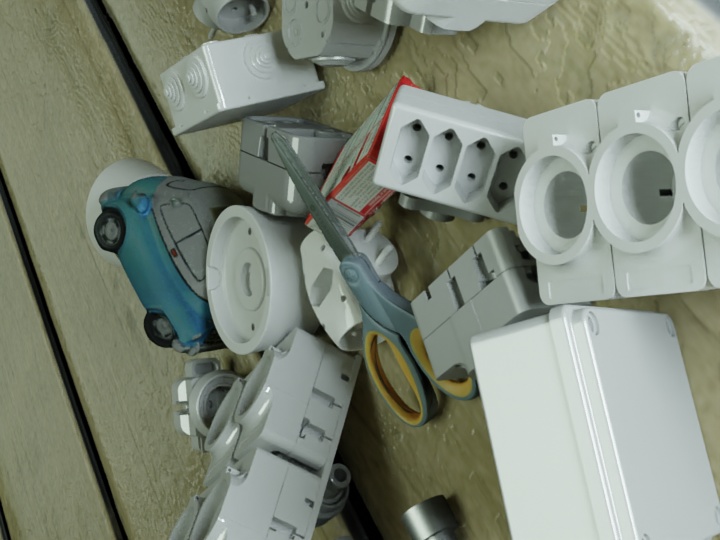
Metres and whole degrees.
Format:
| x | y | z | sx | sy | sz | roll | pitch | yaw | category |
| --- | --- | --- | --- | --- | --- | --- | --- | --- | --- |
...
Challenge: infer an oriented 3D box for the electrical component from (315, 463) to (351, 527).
| x | y | z | sx | sy | sz | roll | pitch | yaw | category |
| --- | --- | --- | --- | --- | --- | --- | --- | --- | --- |
| -0.028 | 0.156 | 0.765 | 0.062 | 0.043 | 0.043 | -45 | 55 | 48 | electrical component |

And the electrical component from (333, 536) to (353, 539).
| x | y | z | sx | sy | sz | roll | pitch | yaw | category |
| --- | --- | --- | --- | --- | --- | --- | --- | --- | --- |
| -0.032 | 0.230 | 0.731 | 0.064 | 0.099 | 0.099 | 46 | 131 | 37 | electrical component |

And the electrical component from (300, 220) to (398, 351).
| x | y | z | sx | sy | sz | roll | pitch | yaw | category |
| --- | --- | --- | --- | --- | --- | --- | --- | --- | --- |
| 0.000 | 0.000 | 0.704 | 0.079 | 0.043 | 0.077 | -55 | 48 | 45 | electrical component |

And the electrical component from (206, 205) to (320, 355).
| x | y | z | sx | sy | sz | roll | pitch | yaw | category |
| --- | --- | --- | --- | --- | --- | --- | --- | --- | --- |
| -0.064 | 0.006 | 0.790 | 0.108 | 0.060 | 0.108 | 8 | 100 | 57 | electrical component |

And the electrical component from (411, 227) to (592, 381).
| x | y | z | sx | sy | sz | roll | pitch | yaw | category |
| --- | --- | --- | --- | --- | --- | --- | --- | --- | --- |
| 0.075 | 0.023 | 0.580 | 0.089 | 0.050 | 0.055 | -47 | 54 | 49 | electrical component |

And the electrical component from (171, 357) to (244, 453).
| x | y | z | sx | sy | sz | roll | pitch | yaw | category |
| --- | --- | --- | --- | --- | --- | --- | --- | --- | --- |
| -0.122 | 0.112 | 0.897 | 0.057 | 0.058 | 0.078 | -12 | 83 | 61 | electrical component |

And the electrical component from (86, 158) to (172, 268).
| x | y | z | sx | sy | sz | roll | pitch | yaw | category |
| --- | --- | --- | --- | --- | --- | --- | --- | --- | --- |
| -0.195 | -0.047 | 0.965 | 0.064 | 0.099 | 0.099 | 21 | 110 | 49 | electrical component |

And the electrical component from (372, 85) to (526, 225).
| x | y | z | sx | sy | sz | roll | pitch | yaw | category |
| --- | --- | --- | --- | --- | --- | --- | --- | --- | --- |
| 0.056 | -0.069 | 0.589 | 0.075 | 0.083 | 0.047 | -71 | -3 | -63 | electrical component |

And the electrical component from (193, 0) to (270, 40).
| x | y | z | sx | sy | sz | roll | pitch | yaw | category |
| --- | --- | --- | --- | --- | --- | --- | --- | --- | --- |
| -0.110 | -0.219 | 0.859 | 0.079 | 0.043 | 0.077 | -52 | 50 | 47 | electrical component |

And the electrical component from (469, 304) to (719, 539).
| x | y | z | sx | sy | sz | roll | pitch | yaw | category |
| --- | --- | --- | --- | --- | --- | --- | --- | --- | --- |
| 0.106 | 0.074 | 0.474 | 0.056 | 0.109 | 0.108 | -19 | 76 | 33 | electrical component |

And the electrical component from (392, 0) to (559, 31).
| x | y | z | sx | sy | sz | roll | pitch | yaw | category |
| --- | --- | --- | --- | --- | --- | --- | --- | --- | --- |
| 0.060 | -0.159 | 0.544 | 0.059 | 0.095 | 0.053 | -26 | 71 | 56 | electrical component |

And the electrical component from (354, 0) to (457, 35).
| x | y | z | sx | sy | sz | roll | pitch | yaw | category |
| --- | --- | --- | --- | --- | --- | --- | --- | --- | --- |
| 0.032 | -0.176 | 0.625 | 0.078 | 0.058 | 0.057 | 43 | 131 | 47 | electrical component |

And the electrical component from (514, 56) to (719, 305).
| x | y | z | sx | sy | sz | roll | pitch | yaw | category |
| --- | --- | --- | --- | --- | --- | --- | --- | --- | --- |
| 0.139 | -0.035 | 0.461 | 0.150 | 0.062 | 0.089 | -10 | 84 | 58 | electrical component |

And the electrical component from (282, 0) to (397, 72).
| x | y | z | sx | sy | sz | roll | pitch | yaw | category |
| --- | --- | --- | --- | --- | --- | --- | --- | --- | --- |
| -0.013 | -0.171 | 0.702 | 0.080 | 0.051 | 0.080 | 9 | 100 | 57 | electrical component |

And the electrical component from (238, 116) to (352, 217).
| x | y | z | sx | sy | sz | roll | pitch | yaw | category |
| --- | --- | --- | --- | --- | --- | --- | --- | --- | --- |
| -0.045 | -0.072 | 0.760 | 0.095 | 0.054 | 0.059 | 28 | 116 | 54 | electrical component |

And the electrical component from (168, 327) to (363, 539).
| x | y | z | sx | sy | sz | roll | pitch | yaw | category |
| --- | --- | --- | --- | --- | --- | --- | --- | --- | --- |
| -0.070 | 0.141 | 0.721 | 0.105 | 0.060 | 0.186 | -45 | 22 | 48 | electrical component |

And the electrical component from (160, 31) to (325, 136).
| x | y | z | sx | sy | sz | roll | pitch | yaw | category |
| --- | --- | --- | --- | --- | --- | --- | --- | --- | --- |
| -0.088 | -0.137 | 0.782 | 0.100 | 0.100 | 0.048 | -11 | 97 | 58 | electrical component |
